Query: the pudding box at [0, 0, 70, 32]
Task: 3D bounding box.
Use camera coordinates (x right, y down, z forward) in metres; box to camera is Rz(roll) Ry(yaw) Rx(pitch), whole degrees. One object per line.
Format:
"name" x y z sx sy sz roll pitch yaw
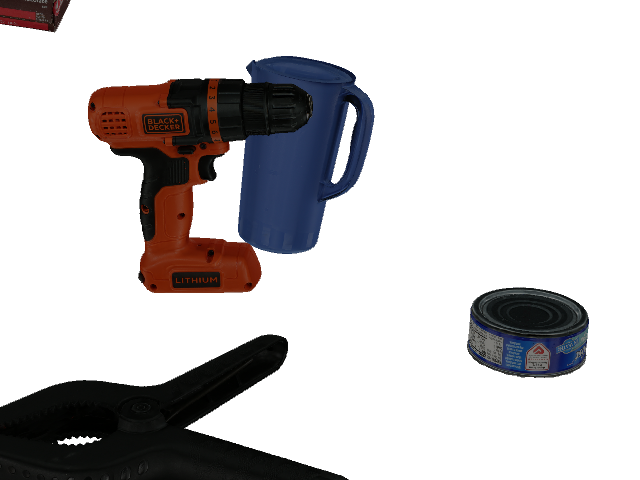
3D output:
"pudding box" -0.250 -0.217 0.876 0.090 0.039 0.113 8 36 -4

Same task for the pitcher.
"pitcher" -0.030 -0.107 1.373 0.144 0.243 0.149 3 22 -17

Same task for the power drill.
"power drill" -0.094 -0.047 0.905 0.184 0.188 0.057 0 27 6

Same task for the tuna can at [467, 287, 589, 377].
"tuna can" 0.150 0.065 0.774 0.086 0.034 0.086 0 21 0

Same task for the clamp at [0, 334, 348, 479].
"clamp" -0.095 0.102 0.594 0.210 0.036 0.164 -1 24 -9
